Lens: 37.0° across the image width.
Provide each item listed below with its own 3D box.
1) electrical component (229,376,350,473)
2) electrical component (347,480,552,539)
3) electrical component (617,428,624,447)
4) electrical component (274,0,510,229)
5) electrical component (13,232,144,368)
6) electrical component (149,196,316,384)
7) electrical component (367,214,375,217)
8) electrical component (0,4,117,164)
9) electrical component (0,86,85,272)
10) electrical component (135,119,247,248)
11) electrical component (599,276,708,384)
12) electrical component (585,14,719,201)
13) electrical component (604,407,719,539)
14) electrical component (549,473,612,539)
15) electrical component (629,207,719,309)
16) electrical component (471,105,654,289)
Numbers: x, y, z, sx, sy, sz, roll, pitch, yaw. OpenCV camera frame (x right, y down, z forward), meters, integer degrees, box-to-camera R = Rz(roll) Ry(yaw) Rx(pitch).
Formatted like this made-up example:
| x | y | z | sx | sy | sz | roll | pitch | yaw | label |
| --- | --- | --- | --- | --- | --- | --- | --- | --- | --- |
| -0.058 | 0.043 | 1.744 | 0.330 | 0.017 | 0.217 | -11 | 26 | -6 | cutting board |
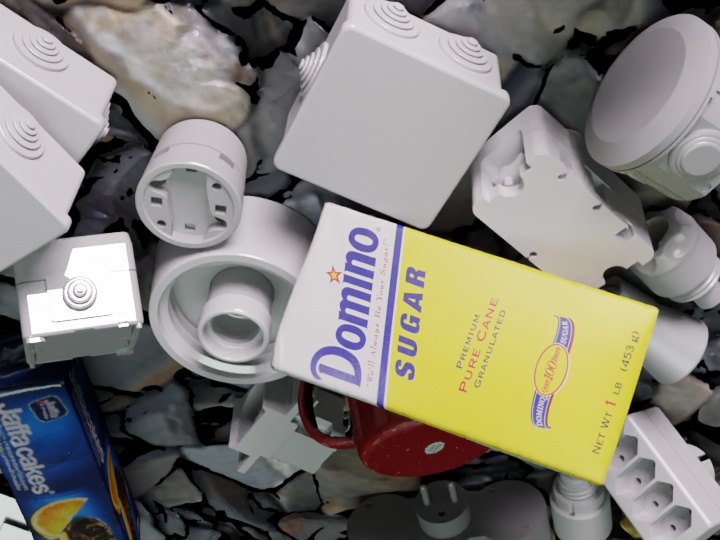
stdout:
| x | y | z | sx | sy | sz | roll | pitch | yaw | label |
| --- | --- | --- | --- | --- | --- | --- | --- | --- | --- |
| -0.044 | 0.096 | 0.691 | 0.064 | 0.042 | 0.081 | 25 | 126 | -21 | electrical component |
| 0.059 | 0.170 | 0.737 | 0.138 | 0.052 | 0.073 | -9 | 128 | 9 | electrical component |
| 0.135 | 0.079 | 0.660 | 0.047 | 0.055 | 0.055 | 2 | 129 | 6 | electrical component |
| 0.015 | -0.081 | 0.540 | 0.100 | 0.048 | 0.099 | 22 | 127 | -14 | electrical component |
| -0.156 | 0.012 | 0.590 | 0.062 | 0.061 | 0.096 | -7 | 167 | -17 | electrical component |
| -0.069 | 0.018 | 0.617 | 0.108 | 0.060 | 0.108 | 2 | 129 | 2 | electrical component |
| 0.000 | 0.000 | 0.615 | 0.035 | 0.035 | 0.061 | 11 | 131 | -6 | electrical component |
| -0.184 | -0.081 | 0.551 | 0.100 | 0.048 | 0.100 | 33 | 124 | -21 | electrical component |
| -0.194 | -0.044 | 0.516 | 0.100 | 0.048 | 0.099 | -27 | 123 | 23 | electrical component |
| -0.088 | -0.047 | 0.573 | 0.055 | 0.047 | 0.055 | 2 | 129 | 2 | electrical component |
| 0.164 | 0.033 | 0.629 | 0.065 | 0.044 | 0.044 | 31 | 124 | -14 | electrical component |
| 0.151 | -0.077 | 0.517 | 0.051 | 0.080 | 0.080 | 26 | 126 | -23 | electrical component |
| 0.203 | 0.134 | 0.693 | 0.076 | 0.083 | 0.047 | -5 | 142 | -45 | electrical component |
| 0.148 | 0.152 | 0.726 | 0.040 | 0.040 | 0.078 | -8 | 128 | 9 | electrical component |
| 0.179 | -0.002 | 0.598 | 0.043 | 0.043 | 0.062 | -35 | 120 | 27 | electrical component |
| 0.105 | -0.037 | 0.565 | 0.089 | 0.055 | 0.050 | 37 | 122 | -23 | electrical component |
